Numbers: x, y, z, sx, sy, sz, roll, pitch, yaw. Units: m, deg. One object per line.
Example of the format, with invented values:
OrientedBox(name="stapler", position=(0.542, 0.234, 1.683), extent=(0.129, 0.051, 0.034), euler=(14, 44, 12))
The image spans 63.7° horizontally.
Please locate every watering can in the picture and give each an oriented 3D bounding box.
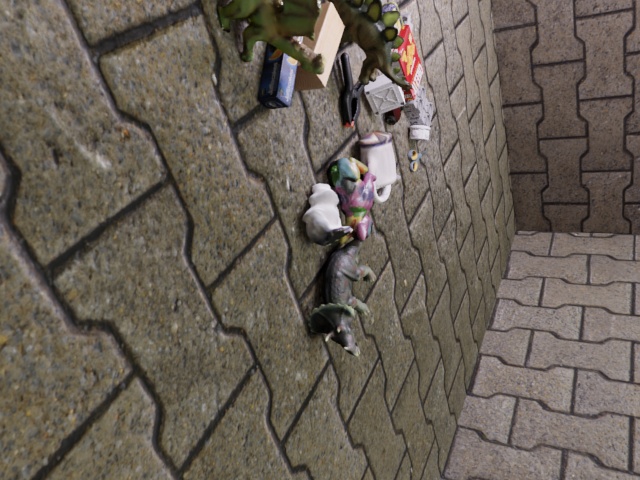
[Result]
OrientedBox(name="watering can", position=(0.201, -0.247, 1.680), extent=(0.353, 0.104, 0.221), euler=(-43, 127, -62))

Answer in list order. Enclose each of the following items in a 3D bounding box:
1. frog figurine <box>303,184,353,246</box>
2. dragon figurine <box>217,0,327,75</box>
OrientedBox(name="frog figurine", position=(0.004, -0.070, 1.382), extent=(0.138, 0.120, 0.161), euler=(-13, 67, -49))
OrientedBox(name="dragon figurine", position=(-0.099, -0.491, 1.045), extent=(0.124, 0.243, 0.402), euler=(-64, 143, -26))
